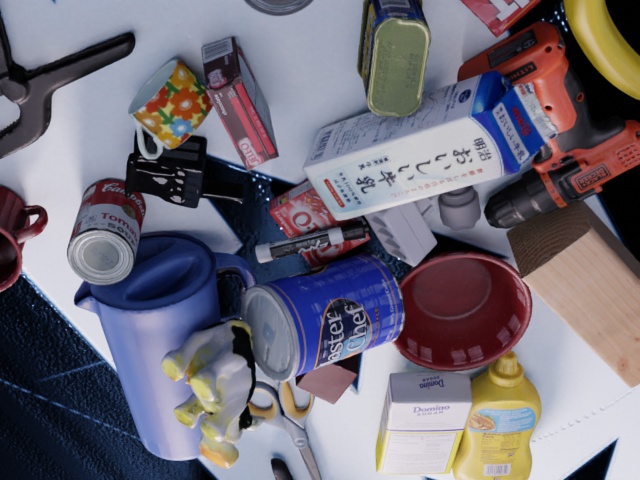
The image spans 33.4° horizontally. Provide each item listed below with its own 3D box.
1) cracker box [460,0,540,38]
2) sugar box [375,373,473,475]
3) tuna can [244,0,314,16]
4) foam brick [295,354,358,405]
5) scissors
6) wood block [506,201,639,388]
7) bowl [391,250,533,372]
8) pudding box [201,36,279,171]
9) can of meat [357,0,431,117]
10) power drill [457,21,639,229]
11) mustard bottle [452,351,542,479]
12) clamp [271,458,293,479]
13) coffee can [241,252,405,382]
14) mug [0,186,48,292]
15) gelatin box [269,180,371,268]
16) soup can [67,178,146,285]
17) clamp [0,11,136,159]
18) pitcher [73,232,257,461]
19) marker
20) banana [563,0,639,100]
[{"bbox_3d":[0.144,-0.307,0.926,0.164,0.072,0.213,-40,117,21],"label":"cracker box"},{"bbox_3d":[0.118,0.217,1.249,0.093,0.048,0.176,1,139,-4],"label":"sugar box"},{"bbox_3d":[-0.038,-0.250,0.977,0.086,0.034,0.086,-2,122,-3],"label":"tuna can"},{"bbox_3d":[0.006,0.134,1.200,0.053,0.078,0.051,27,119,-19],"label":"foam brick"},{"bbox_3d":[-0.043,0.237,1.298,0.096,0.016,0.202,-1,121,1],"label":"scissors"},{"bbox_3d":[0.305,0.053,1.155,0.090,0.091,0.206,-38,116,20],"label":"wood block"},{"bbox_3d":[0.149,0.067,1.177,0.162,0.055,0.162,-1,123,-2],"label":"bowl"},{"bbox_3d":[-0.076,-0.131,1.005,0.039,0.113,0.090,-21,121,6],"label":"pudding box"},{"bbox_3d":[0.069,-0.176,1.000,0.057,0.084,0.102,2,122,-4],"label":"can of meat"},{"bbox_3d":[0.214,-0.110,1.067,0.185,0.057,0.187,-30,121,18],"label":"power drill"},{"bbox_3d":[0.213,0.211,1.271,0.096,0.058,0.192,0,123,-3],"label":"mustard bottle"},{"bbox_3d":[-0.033,0.343,1.357,0.171,0.039,0.120,27,122,-21],"label":"clamp"},{"bbox_3d":[0.003,0.079,1.115,0.140,0.103,0.103,-16,129,-31],"label":"coffee can"},{"bbox_3d":[-0.332,-0.008,1.090,0.117,0.081,0.093,-19,122,10],"label":"mug"},{"bbox_3d":[0.000,-0.021,1.128,0.073,0.030,0.089,-28,119,15],"label":"gelatin box"},{"bbox_3d":[-0.216,-0.009,1.083,0.068,0.102,0.068,-1,122,-2],"label":"soup can"},{"bbox_3d":[-0.299,-0.160,1.020,0.164,0.036,0.210,33,115,-21],"label":"clamp"},{"bbox_3d":[-0.153,0.119,1.159,0.149,0.144,0.243,15,131,26],"label":"pitcher"},{"bbox_3d":[-0.007,0.001,1.112,0.121,0.020,0.020,-14,122,7],"label":"marker"},{"bbox_3d":[0.276,-0.197,1.013,0.070,0.037,0.197,5,143,41],"label":"banana"}]
